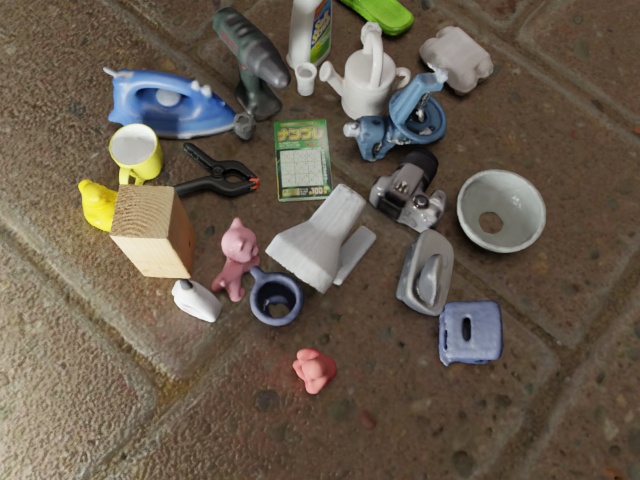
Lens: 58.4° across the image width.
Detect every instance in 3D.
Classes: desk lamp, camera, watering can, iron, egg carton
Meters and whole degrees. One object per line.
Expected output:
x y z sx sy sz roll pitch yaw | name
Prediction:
0.009 0.004 0.980 0.118 0.213 0.203 36 72 11 | desk lamp
0.185 -0.104 1.089 0.143 0.101 0.137 31 71 9 | camera
0.090 -0.322 1.118 0.173 0.194 0.101 -24 72 -11 | watering can
-0.286 -0.280 1.115 0.258 0.141 0.118 5 69 0 | iron
0.288 -0.382 1.216 0.107 0.069 0.150 -39 75 -15 | egg carton

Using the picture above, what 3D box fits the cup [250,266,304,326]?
-0.082 0.103 1.002 0.092 0.095 0.117 -37 75 -14 | cup

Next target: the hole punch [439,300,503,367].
0.260 0.162 0.996 0.101 0.091 0.108 4 69 -1 | hole punch

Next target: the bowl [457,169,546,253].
0.335 -0.045 1.087 0.167 0.075 0.167 1 69 -2 | bowl

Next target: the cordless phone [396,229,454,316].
0.197 0.042 0.989 0.094 0.185 0.147 13 69 3 | cordless phone

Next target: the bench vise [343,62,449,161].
0.157 -0.228 1.072 0.207 0.220 0.121 -29 73 -12 | bench vise

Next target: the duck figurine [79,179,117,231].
-0.406 -0.070 1.060 0.077 0.086 0.104 -41 76 -16 | duck figurine

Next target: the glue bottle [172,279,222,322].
-0.213 0.093 0.959 0.078 0.173 0.037 18 69 5 | glue bottle

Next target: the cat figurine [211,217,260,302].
-0.149 0.032 1.015 0.067 0.118 0.128 20 70 6 | cat figurine

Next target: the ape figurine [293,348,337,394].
-0.009 0.218 0.963 0.076 0.092 0.078 3 69 -1 | ape figurine

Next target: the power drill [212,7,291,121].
-0.123 -0.327 1.104 0.076 0.208 0.229 -33 74 -13 | power drill
